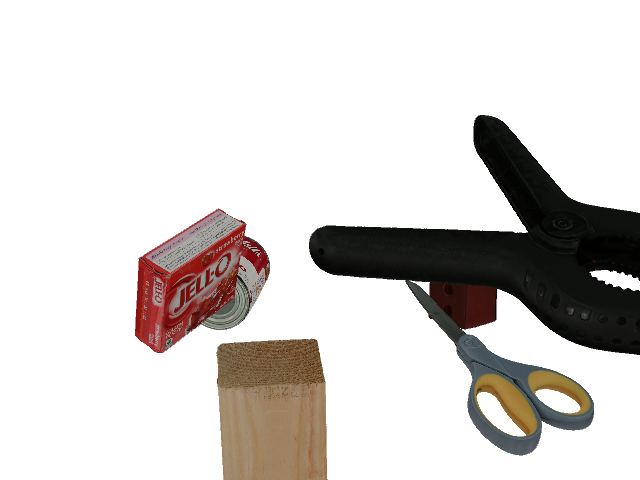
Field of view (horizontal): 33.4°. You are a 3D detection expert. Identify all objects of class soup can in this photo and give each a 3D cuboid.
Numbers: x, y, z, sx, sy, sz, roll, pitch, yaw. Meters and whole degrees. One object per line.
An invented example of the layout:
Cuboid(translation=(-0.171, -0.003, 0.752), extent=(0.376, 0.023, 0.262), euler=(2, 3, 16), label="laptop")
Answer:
Cuboid(translation=(-0.094, 0.042, 1.091), extent=(0.068, 0.068, 0.102), euler=(0, 19, 9), label="soup can")

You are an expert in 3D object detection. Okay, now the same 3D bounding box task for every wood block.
Cuboid(translation=(-0.041, 0.199, 0.934), extent=(0.090, 0.206, 0.091), euler=(-3, 19, -5), label="wood block")

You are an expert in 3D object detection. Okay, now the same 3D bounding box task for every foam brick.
Cuboid(translation=(0.148, 0.046, 1.100), extent=(0.051, 0.078, 0.053), euler=(-14, 20, -41), label="foam brick")

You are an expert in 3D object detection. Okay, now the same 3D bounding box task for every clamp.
Cuboid(translation=(0.110, 0.008, 0.539), extent=(0.164, 0.036, 0.210), euler=(-30, 46, -32), label="clamp")

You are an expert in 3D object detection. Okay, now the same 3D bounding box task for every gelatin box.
Cuboid(translation=(-0.094, 0.029, 0.768), extent=(0.030, 0.073, 0.089), euler=(29, 40, 22), label="gelatin box")

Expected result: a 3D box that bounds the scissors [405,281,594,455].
Cuboid(translation=(0.131, 0.083, 0.781), extent=(0.096, 0.016, 0.202), euler=(-1, 31, -10), label="scissors")
